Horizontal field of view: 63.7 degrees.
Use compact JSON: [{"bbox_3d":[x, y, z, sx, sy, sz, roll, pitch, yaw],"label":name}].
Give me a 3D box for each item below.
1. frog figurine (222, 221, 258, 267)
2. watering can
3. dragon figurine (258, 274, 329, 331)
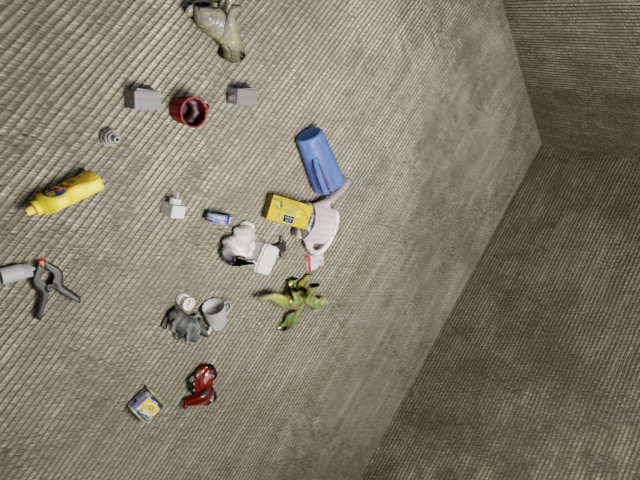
[{"bbox_3d":[-0.288,0.010,1.836,0.137,0.121,0.162,11,61,-40],"label":"frog figurine"},{"bbox_3d":[0.006,-0.105,2.081,0.223,0.105,0.347,14,95,-48],"label":"watering can"},{"bbox_3d":[-0.112,0.276,2.112,0.413,0.123,0.239,-12,122,-43],"label":"dragon figurine"}]
